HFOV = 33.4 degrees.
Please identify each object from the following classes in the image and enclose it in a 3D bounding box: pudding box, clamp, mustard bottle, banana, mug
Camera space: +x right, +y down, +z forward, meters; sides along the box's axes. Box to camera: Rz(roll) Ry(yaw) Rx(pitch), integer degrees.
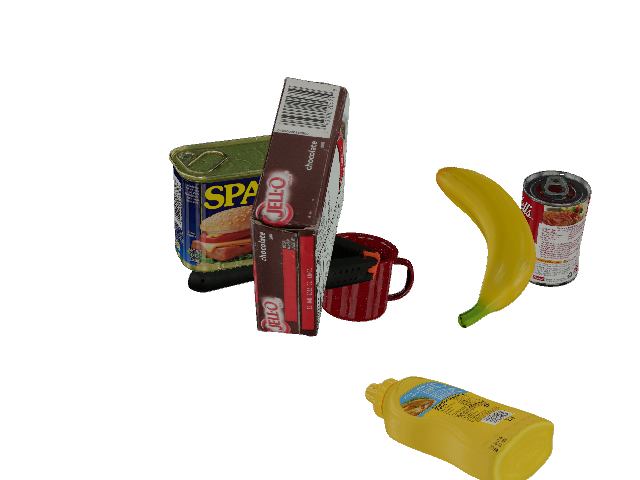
[{"bbox_3d":[-0.011,-0.018,0.582,0.039,0.113,0.090,8,-41,6],"label":"pudding box"},{"bbox_3d":[-0.042,0.018,1.088,0.210,0.036,0.164,12,30,-7],"label":"clamp"},{"bbox_3d":[0.119,0.173,1.025,0.192,0.058,0.096,16,25,42],"label":"mustard bottle"},{"bbox_3d":[0.137,-0.007,0.873,0.069,0.037,0.197,-4,37,3],"label":"banana"},{"bbox_3d":[0.055,0.046,1.288,0.117,0.081,0.093,1,23,-10],"label":"mug"}]

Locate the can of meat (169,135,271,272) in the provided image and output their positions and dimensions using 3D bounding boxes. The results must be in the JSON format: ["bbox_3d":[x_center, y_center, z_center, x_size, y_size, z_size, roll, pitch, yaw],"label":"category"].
[{"bbox_3d":[-0.063,-0.028,0.822,0.102,0.084,0.057,-9,32,-21],"label":"can of meat"}]

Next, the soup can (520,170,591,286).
[{"bbox_3d":[0.239,-0.012,1.102,0.068,0.102,0.068,-1,34,0],"label":"soup can"}]
